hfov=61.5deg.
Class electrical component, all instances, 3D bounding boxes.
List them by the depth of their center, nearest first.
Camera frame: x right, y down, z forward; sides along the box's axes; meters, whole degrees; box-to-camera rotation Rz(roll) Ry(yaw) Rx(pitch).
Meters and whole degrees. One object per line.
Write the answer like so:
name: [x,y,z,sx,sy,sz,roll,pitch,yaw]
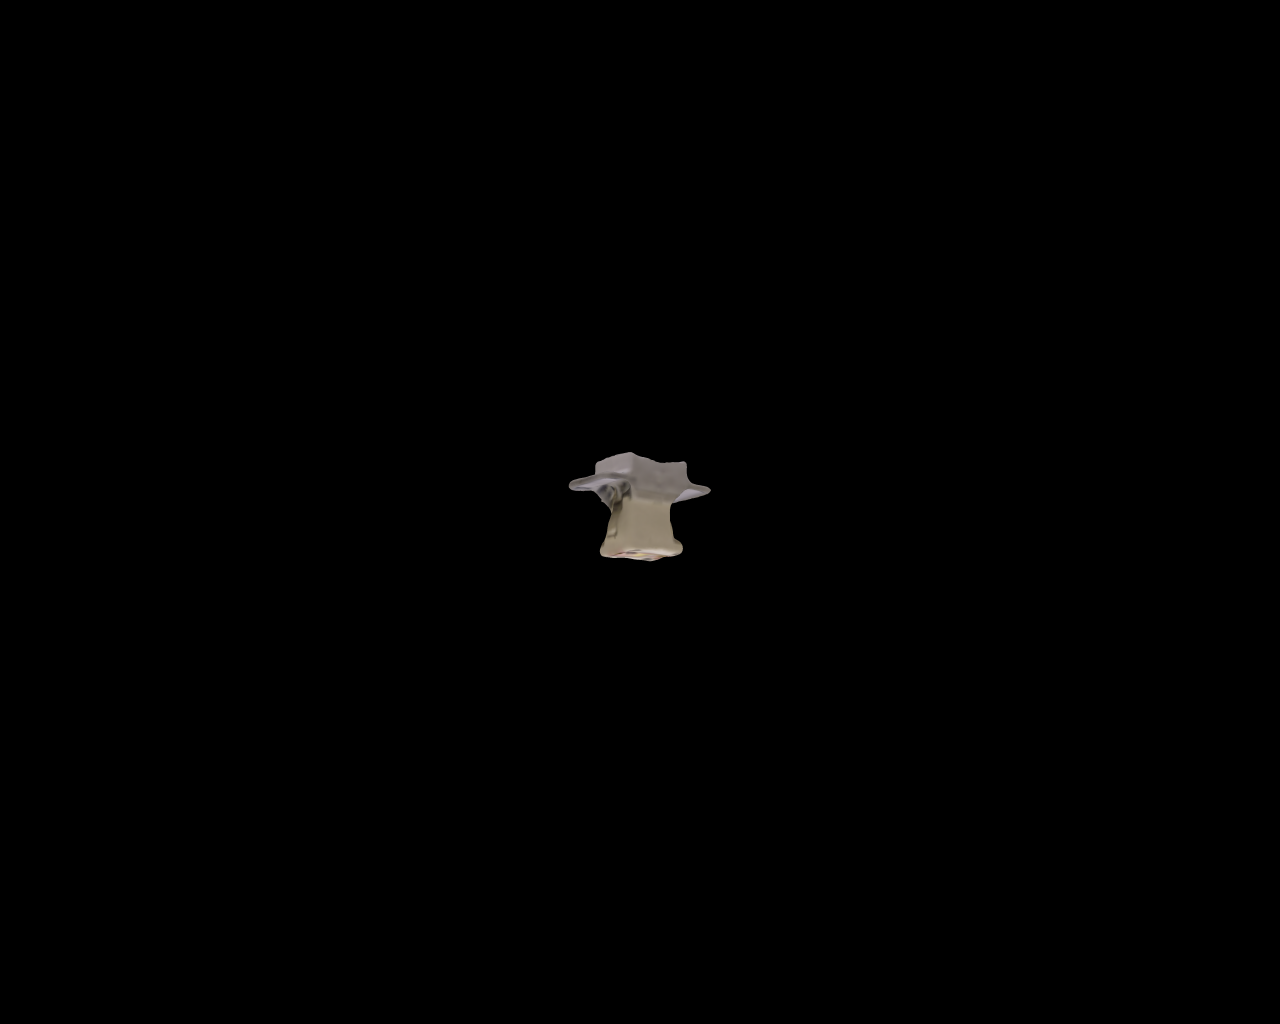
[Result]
electrical component: [0.001,-0.003,0.650,0.081,0.064,0.042,8,-14,-35]
